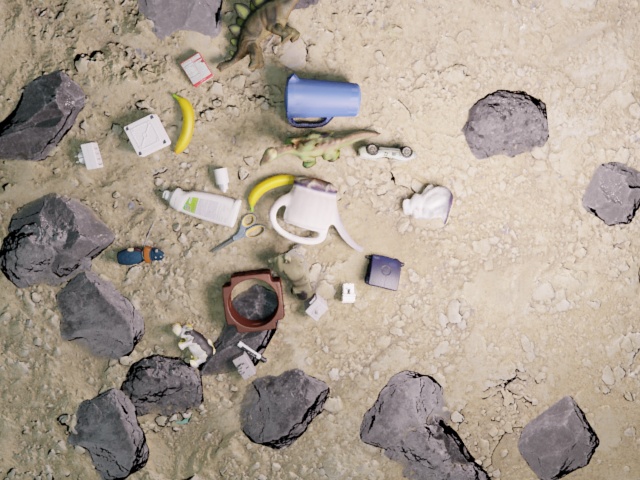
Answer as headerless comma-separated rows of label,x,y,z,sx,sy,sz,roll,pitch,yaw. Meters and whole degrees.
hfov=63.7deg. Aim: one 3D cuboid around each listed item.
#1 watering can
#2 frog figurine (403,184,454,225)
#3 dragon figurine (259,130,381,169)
watering can,0.005,-0.087,1.734,0.347,0.105,0.223,14,96,-12
frog figurine,0.365,-0.129,1.743,0.159,0.120,0.140,14,64,4
dragon figurine,0.004,-0.306,1.639,0.410,0.244,0.122,-16,95,1
